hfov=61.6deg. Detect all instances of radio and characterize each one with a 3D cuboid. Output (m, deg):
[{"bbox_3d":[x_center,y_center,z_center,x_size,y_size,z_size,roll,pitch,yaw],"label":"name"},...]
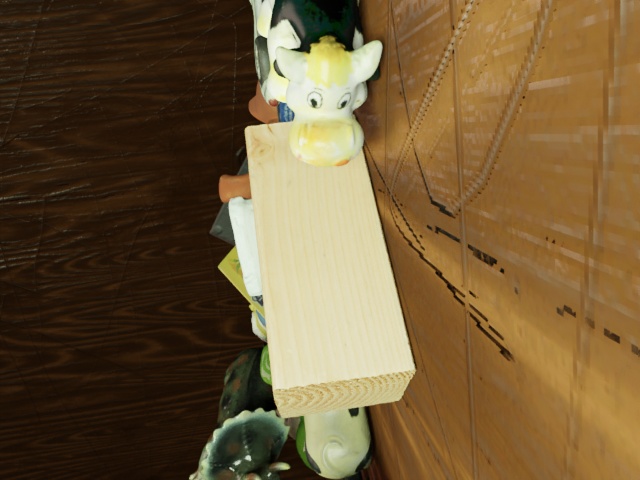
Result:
[{"bbox_3d":[-0.126,-0.103,1.004,0.229,0.073,0.131,-60,10,29],"label":"radio"}]

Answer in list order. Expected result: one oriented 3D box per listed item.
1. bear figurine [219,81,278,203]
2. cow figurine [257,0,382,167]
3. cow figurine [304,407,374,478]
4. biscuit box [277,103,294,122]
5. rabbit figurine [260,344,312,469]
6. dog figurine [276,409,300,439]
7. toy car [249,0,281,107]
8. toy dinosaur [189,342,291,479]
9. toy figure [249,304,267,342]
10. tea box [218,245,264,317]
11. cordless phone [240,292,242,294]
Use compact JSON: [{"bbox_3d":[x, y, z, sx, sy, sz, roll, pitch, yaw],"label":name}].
[{"bbox_3d":[-0.075,-0.155,0.781,0.120,0.132,0.195,-12,-85,-63],"label":"bear figurine"},{"bbox_3d":[0.001,-0.131,0.335,0.098,0.068,0.167,100,162,-57],"label":"cow figurine"},{"bbox_3d":[0.010,0.156,0.589,0.127,0.086,0.195,76,-173,-71],"label":"cow figurine"},{"bbox_3d":[-0.010,-0.095,0.559,0.063,0.059,0.202,-101,5,-53],"label":"biscuit box"},{"bbox_3d":[-0.012,0.230,0.751,0.159,0.121,0.170,77,-173,-72],"label":"rabbit figurine"},{"bbox_3d":[-0.020,0.237,0.891,0.190,0.121,0.172,89,172,-50],"label":"dog figurine"},{"bbox_3d":[-0.022,-0.192,0.456,0.056,0.073,0.202,99,164,-65],"label":"toy car"},{"bbox_3d":[-0.106,0.250,0.840,0.405,0.131,0.192,-90,22,-54],"label":"toy dinosaur"},{"bbox_3d":[-0.074,0.131,0.968,0.180,0.089,0.082,117,149,-56],"label":"toy figure"},{"bbox_3d":[-0.064,0.077,0.826,0.170,0.068,0.098,42,-174,25],"label":"tea box"},{"bbox_3d":[-0.093,0.123,1.257,0.089,0.184,0.146,-108,10,-45],"label":"cordless phone"}]
